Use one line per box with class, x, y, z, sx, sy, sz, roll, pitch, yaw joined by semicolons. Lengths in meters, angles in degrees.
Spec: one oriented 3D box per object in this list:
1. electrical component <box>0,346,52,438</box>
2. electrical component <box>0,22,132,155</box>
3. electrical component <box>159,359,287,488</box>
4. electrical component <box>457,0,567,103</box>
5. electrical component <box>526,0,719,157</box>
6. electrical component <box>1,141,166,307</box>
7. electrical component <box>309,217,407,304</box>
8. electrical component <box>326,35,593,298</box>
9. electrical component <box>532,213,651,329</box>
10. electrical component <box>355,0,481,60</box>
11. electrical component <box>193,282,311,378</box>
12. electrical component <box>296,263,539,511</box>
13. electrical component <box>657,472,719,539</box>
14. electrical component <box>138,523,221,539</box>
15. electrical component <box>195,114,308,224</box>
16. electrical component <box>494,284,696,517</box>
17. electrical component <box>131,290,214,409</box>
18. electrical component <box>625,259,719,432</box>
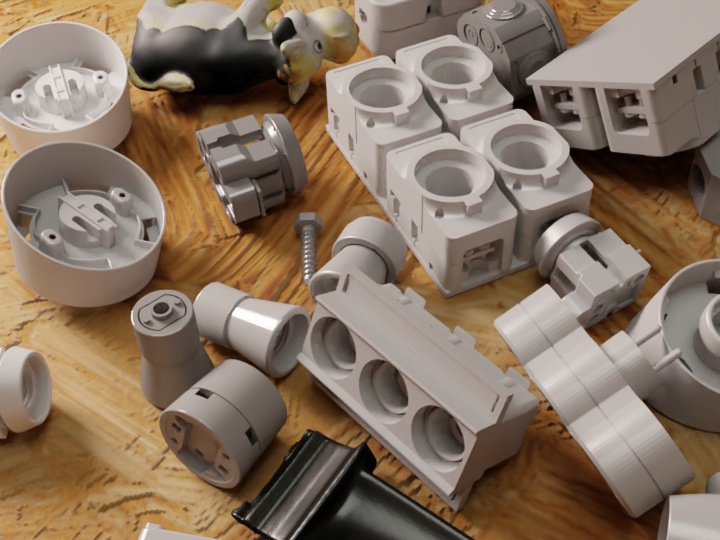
electrical component;-0.208;0.069;0.607;0.055;0.048;0.066;-5;46;8
electrical component;-0.214;-0.124;0.775;0.099;0.064;0.099;-1;47;1
electrical component;-0.073;0.082;0.584;0.055;0.055;0.047;25;49;23
electrical component;0.112;-0.163;0.789;0.051;0.080;0.080;-27;51;-16
electrical component;0.222;-0.146;0.755;0.186;0.060;0.105;-37;30;-28
electrical component;-0.173;-0.027;0.677;0.099;0.064;0.099;7;43;-7
electrical component;0.000;0.000;0.663;0.045;0.045;0.055;17;49;18
electrical component;0.061;-0.080;0.726;0.105;0.060;0.186;-20;49;-16
electrical component;0.139;-0.002;0.660;0.066;0.048;0.055;-26;59;-21
electrical component;0.046;-0.205;0.844;0.095;0.059;0.053;-20;49;-16
electrical component;-0.067;0.032;0.639;0.065;0.044;0.044;20;51;26
electrical component;0.032;0.059;0.588;0.063;0.078;0.121;-15;43;-45
electrical component;0.191;0.127;0.538;0.077;0.043;0.079;10;48;11
electrical component;-0.061;0.166;0.498;0.096;0.061;0.061;8;48;9
electrical component;-0.071;-0.072;0.725;0.057;0.058;0.078;-21;49;-13
electrical component;0.138;0.058;0.582;0.074;0.052;0.138;-35;51;3
electrical component;-0.108;0.043;0.612;0.044;0.065;0.044;-1;47;1
electrical component;0.206;0.044;0.618;0.099;0.064;0.099;3;59;-5
